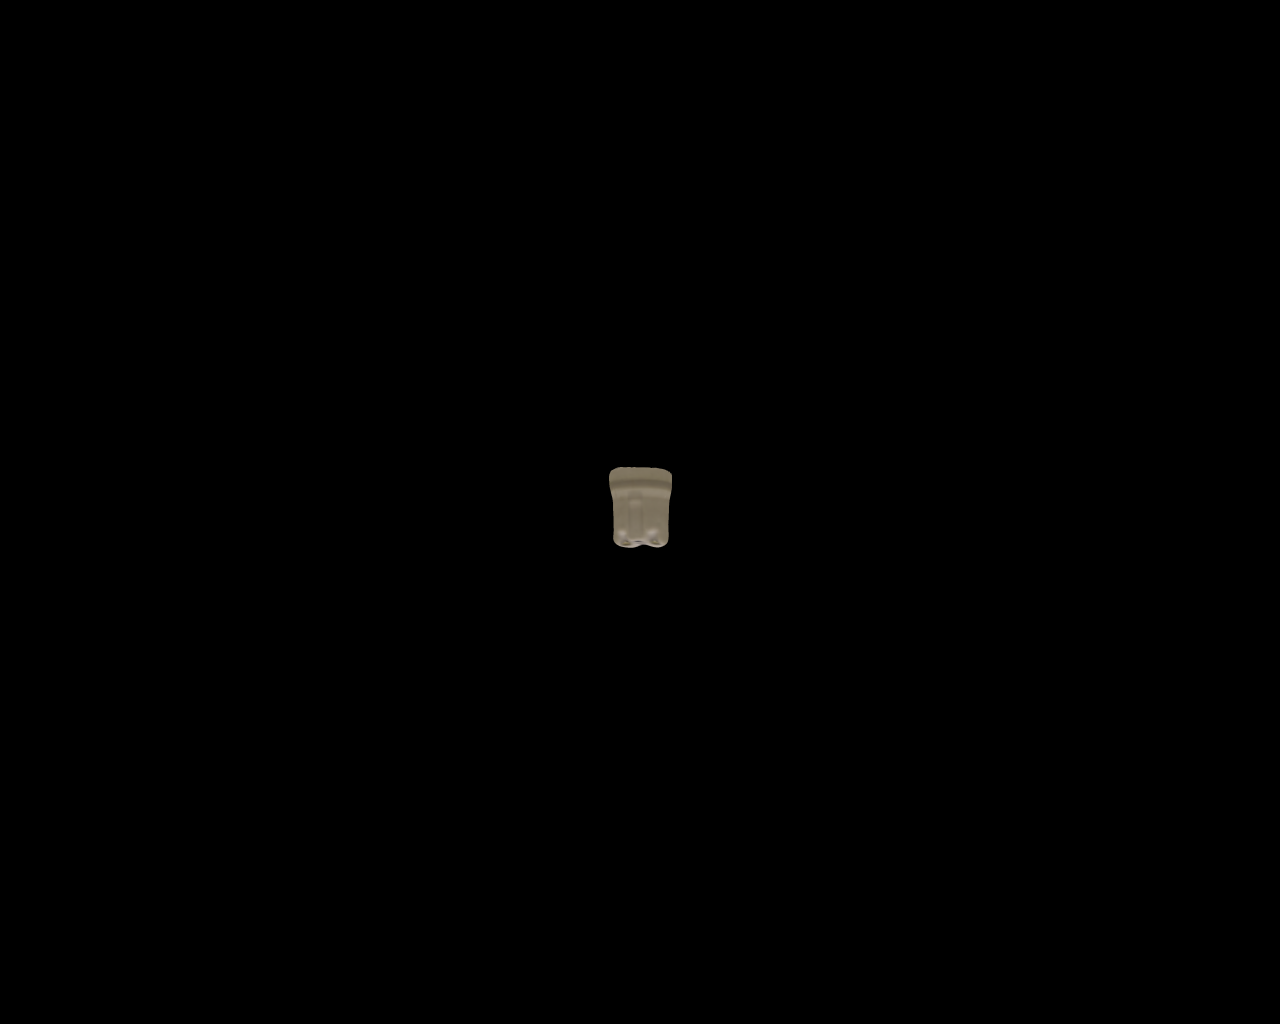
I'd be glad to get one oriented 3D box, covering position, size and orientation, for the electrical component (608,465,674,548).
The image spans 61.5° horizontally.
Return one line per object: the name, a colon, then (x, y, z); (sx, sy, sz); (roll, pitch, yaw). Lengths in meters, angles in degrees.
electrical component: (0.001, -0.003, 0.650); (0.040, 0.046, 0.040); (0, -7, 0)
